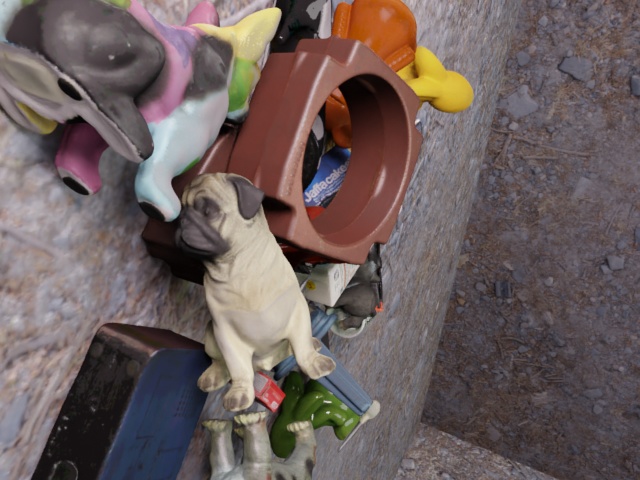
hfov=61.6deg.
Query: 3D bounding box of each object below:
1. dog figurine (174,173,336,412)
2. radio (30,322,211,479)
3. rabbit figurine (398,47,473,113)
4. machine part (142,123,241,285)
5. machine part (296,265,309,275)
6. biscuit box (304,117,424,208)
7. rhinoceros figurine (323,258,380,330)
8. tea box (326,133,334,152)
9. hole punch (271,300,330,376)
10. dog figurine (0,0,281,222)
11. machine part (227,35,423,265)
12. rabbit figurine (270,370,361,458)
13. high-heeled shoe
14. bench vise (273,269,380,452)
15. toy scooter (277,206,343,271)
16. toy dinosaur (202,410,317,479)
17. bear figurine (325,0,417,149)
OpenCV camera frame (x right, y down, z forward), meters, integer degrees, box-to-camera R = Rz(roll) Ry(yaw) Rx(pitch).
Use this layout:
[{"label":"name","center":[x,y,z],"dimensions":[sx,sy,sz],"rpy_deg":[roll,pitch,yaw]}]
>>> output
[{"label":"dog figurine","center":[-0.075,0.034,0.496],"dimensions":[0.121,0.172,0.190],"rpy_deg":[-19,96,-27]},{"label":"radio","center":[-0.187,0.197,0.504],"dimensions":[0.229,0.073,0.131],"rpy_deg":[-71,158,-10]},{"label":"rabbit figurine","center":[0.174,-0.267,0.911],"dimensions":[0.121,0.173,0.162],"rpy_deg":[-70,163,2]},{"label":"machine part","center":[-0.104,-0.038,0.554],"dimensions":[0.179,0.056,0.179],"rpy_deg":[-49,147,-48]},{"label":"machine part","center":[-0.002,-0.002,0.806],"dimensions":[0.139,0.084,0.039],"rpy_deg":[-47,123,-34]},{"label":"biscuit box","center":[0.051,-0.106,0.758],"dimensions":[0.203,0.059,0.062],"rpy_deg":[-40,154,-3]},{"label":"rhinoceros figurine","center":[0.053,0.073,0.936],"dimensions":[0.073,0.112,0.190],"rpy_deg":[51,12,-21]},{"label":"tea box","center":[0.060,-0.158,0.851],"dimensions":[0.098,0.068,0.169],"rpy_deg":[-32,134,-59]},{"label":"hole punch","center":[-0.034,0.164,0.862],"dimensions":[0.142,0.092,0.116],"rpy_deg":[49,37,-64]},{"label":"dog figurine","center":[-0.113,-0.135,0.396],"dimensions":[0.191,0.109,0.219],"rpy_deg":[74,34,-50]},{"label":"machine part","center":[0.011,-0.085,0.554],"dimensions":[0.201,0.087,0.201],"rpy_deg":[19,91,-51]},{"label":"rabbit figurine","center":[-0.016,0.316,0.967],"dimensions":[0.170,0.121,0.158],"rpy_deg":[-32,133,-38]},{"label":"high-heeled shoe","center":[-0.023,-0.179,0.634],"dimensions":[0.248,0.086,0.145],"rpy_deg":[93,12,-46]},{"label":"bench vise","center":[-0.013,0.146,0.692],"dimensions":[0.129,0.240,0.223],"rpy_deg":[-46,178,-11]},{"label":"toy scooter","center":[-0.014,0.009,0.709],"dimensions":[0.184,0.075,0.135],"rpy_deg":[-5,145,-43]},{"label":"toy dinosaur","center":[-0.076,0.334,0.710],"dimensions":[0.404,0.131,0.192],"rpy_deg":[39,44,-56]},{"label":"bear figurine","center":[0.045,-0.220,0.710],"dimensions":[0.195,0.120,0.132],"rpy_deg":[-60,-179,4]}]
